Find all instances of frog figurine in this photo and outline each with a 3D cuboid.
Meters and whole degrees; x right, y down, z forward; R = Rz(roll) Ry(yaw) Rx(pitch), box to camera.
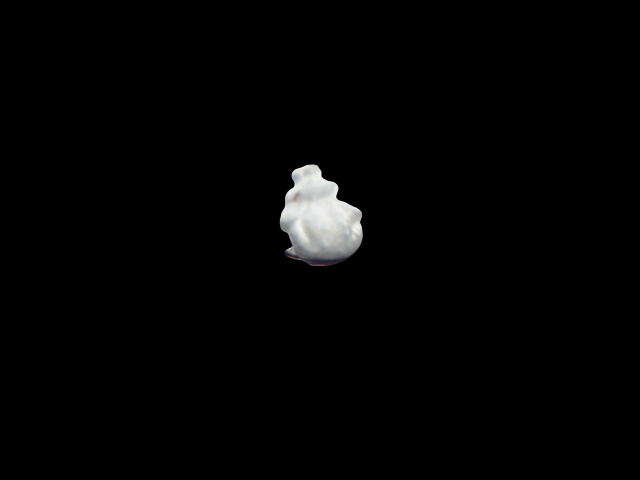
[{"bbox_3d":[0.003,-0.043,0.850,0.137,0.158,0.124,0,14,0],"label":"frog figurine"}]
